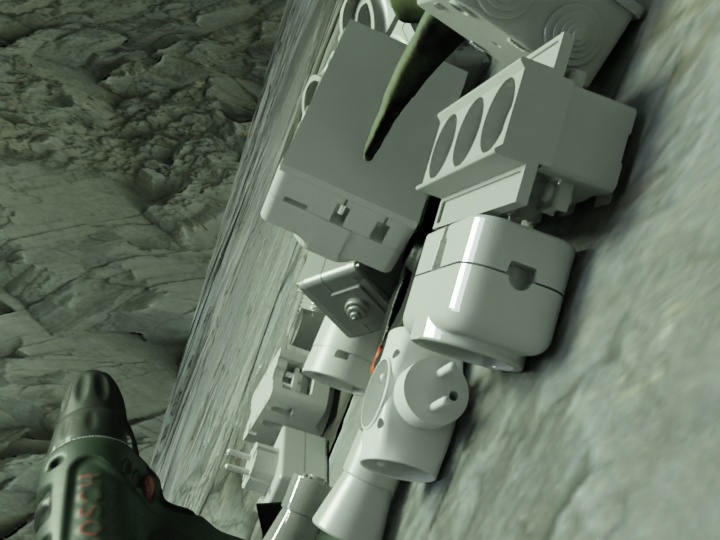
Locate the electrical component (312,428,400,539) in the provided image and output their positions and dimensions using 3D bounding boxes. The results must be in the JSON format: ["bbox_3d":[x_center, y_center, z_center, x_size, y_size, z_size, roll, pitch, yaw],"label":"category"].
[{"bbox_3d":[0.004,0.128,0.643,0.065,0.044,0.044,-67,11,-3],"label":"electrical component"}]

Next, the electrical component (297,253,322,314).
[{"bbox_3d":[-0.035,0.017,0.998,0.043,0.043,0.081,180,108,-78],"label":"electrical component"}]

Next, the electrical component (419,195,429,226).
[{"bbox_3d":[0.032,-0.058,0.796,0.077,0.043,0.079,121,163,-48],"label":"electrical component"}]

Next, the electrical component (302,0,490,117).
[{"bbox_3d":[0.016,-0.138,0.843,0.105,0.060,0.186,68,149,25],"label":"electrical component"}]

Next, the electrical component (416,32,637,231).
[{"bbox_3d":[0.079,-0.058,0.524,0.121,0.063,0.078,165,122,-77],"label":"electrical component"}]

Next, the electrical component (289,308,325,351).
[{"bbox_3d":[-0.033,0.055,0.917,0.040,0.046,0.040,-161,90,-79],"label":"electrical component"}]

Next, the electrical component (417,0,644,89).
[{"bbox_3d":[0.082,-0.134,0.547,0.048,0.100,0.099,-58,13,5],"label":"electrical component"}]

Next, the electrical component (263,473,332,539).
[{"bbox_3d":[-0.043,0.181,0.781,0.044,0.044,0.065,153,139,-74],"label":"electrical component"}]

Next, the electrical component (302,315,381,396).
[{"bbox_3d":[-0.008,0.060,0.775,0.055,0.055,0.047,147,143,-72],"label":"electrical component"}]

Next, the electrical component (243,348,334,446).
[{"bbox_3d":[-0.057,0.114,0.914,0.089,0.056,0.050,122,162,-50],"label":"electrical component"}]

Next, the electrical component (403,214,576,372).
[{"bbox_3d":[0.060,0.014,0.526,0.095,0.054,0.059,157,131,-76],"label":"electrical component"}]

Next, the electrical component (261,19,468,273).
[{"bbox_3d":[0.004,-0.080,0.698,0.061,0.089,0.150,118,174,-49],"label":"electrical component"}]

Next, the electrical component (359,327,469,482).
[{"bbox_3d":[0.034,0.069,0.583,0.079,0.044,0.077,134,152,-65],"label":"electrical component"}]

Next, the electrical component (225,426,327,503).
[{"bbox_3d":[-0.069,0.159,0.846,0.065,0.077,0.047,-93,24,-62],"label":"electrical component"}]

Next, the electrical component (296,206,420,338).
[{"bbox_3d":[0.000,0.000,0.734,0.061,0.061,0.096,-19,38,35],"label":"electrical component"}]
